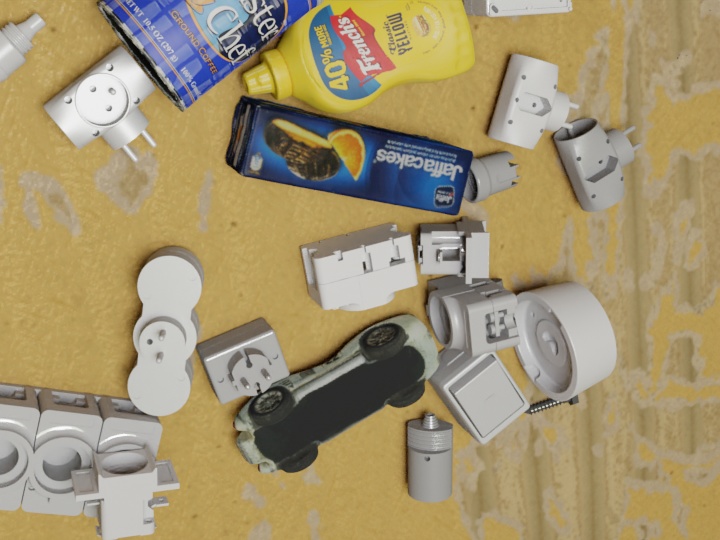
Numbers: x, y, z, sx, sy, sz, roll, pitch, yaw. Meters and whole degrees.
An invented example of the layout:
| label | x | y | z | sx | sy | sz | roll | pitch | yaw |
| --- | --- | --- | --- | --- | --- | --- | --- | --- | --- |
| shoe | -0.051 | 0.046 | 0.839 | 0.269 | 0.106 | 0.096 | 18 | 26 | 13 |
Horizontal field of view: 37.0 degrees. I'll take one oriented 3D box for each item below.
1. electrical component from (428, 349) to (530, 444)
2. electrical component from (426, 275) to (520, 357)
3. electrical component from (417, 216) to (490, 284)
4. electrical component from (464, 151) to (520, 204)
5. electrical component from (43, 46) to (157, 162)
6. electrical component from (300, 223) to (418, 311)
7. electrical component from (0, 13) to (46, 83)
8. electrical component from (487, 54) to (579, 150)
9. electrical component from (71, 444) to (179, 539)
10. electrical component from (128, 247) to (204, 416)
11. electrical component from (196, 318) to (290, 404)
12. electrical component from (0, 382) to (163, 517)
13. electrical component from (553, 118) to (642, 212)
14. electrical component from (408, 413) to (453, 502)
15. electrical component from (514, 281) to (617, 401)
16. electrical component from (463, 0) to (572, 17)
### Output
| label | x | y | z | sx | sy | sz | roll | pitch | yaw |
| --- | --- | --- | --- | --- | --- | --- | --- | --- | --- |
| electrical component | 0.114 | 0.117 | 1.019 | 0.062 | 0.061 | 0.096 | -38 | 114 | -7 |
| electrical component | 0.098 | 0.039 | 0.974 | 0.056 | 0.089 | 0.050 | -13 | 109 | -17 |
| electrical component | 0.083 | -0.019 | 0.965 | 0.064 | 0.081 | 0.042 | 1 | 106 | 3 |
| electrical component | 0.116 | -0.085 | 0.974 | 0.046 | 0.040 | 0.040 | -19 | 111 | -21 |
| electrical component | -0.193 | -0.121 | 0.846 | 0.077 | 0.044 | 0.079 | -40 | 115 | -6 |
| electrical component | 0.000 | 0.000 | 0.949 | 0.089 | 0.050 | 0.055 | -15 | 110 | -16 |
| electrical component | -0.264 | -0.170 | 0.812 | 0.061 | 0.035 | 0.035 | -43 | 115 | -7 |
| electrical component | 0.162 | -0.147 | 0.970 | 0.079 | 0.043 | 0.077 | 12 | 101 | -23 |
| electrical component | -0.189 | 0.180 | 0.865 | 0.081 | 0.042 | 0.063 | -3 | 108 | -19 |
| electrical component | -0.161 | 0.055 | 0.887 | 0.052 | 0.073 | 0.138 | 7 | 103 | -6 |
| electrical component | -0.096 | 0.084 | 0.923 | 0.066 | 0.077 | 0.047 | -23 | 111 | -13 |
| electrical component | -0.250 | 0.152 | 0.894 | 0.150 | 0.062 | 0.089 | 11 | 101 | -23 |
| electrical component | 0.229 | -0.107 | 1.007 | 0.079 | 0.043 | 0.077 | -31 | 113 | -10 |
| electrical component | 0.067 | 0.175 | 1.028 | 0.043 | 0.043 | 0.081 | -6 | 107 | -19 |
| electrical component | 0.196 | 0.062 | 1.011 | 0.060 | 0.108 | 0.108 | -19 | 111 | -21 |
| electrical component | 0.139 | -0.251 | 0.922 | 0.096 | 0.061 | 0.061 | -8 | 107 | -18 |
